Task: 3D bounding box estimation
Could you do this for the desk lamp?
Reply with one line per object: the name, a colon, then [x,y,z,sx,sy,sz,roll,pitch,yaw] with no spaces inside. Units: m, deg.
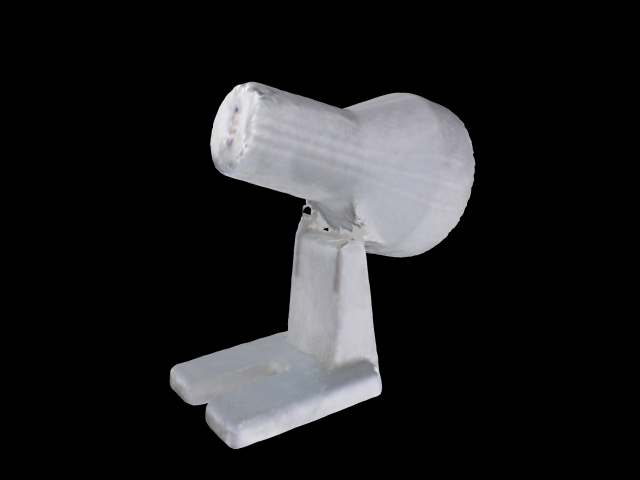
desk lamp: [0.004,0.001,0.400,0.204,0.213,0.117,-11,17,-37]
